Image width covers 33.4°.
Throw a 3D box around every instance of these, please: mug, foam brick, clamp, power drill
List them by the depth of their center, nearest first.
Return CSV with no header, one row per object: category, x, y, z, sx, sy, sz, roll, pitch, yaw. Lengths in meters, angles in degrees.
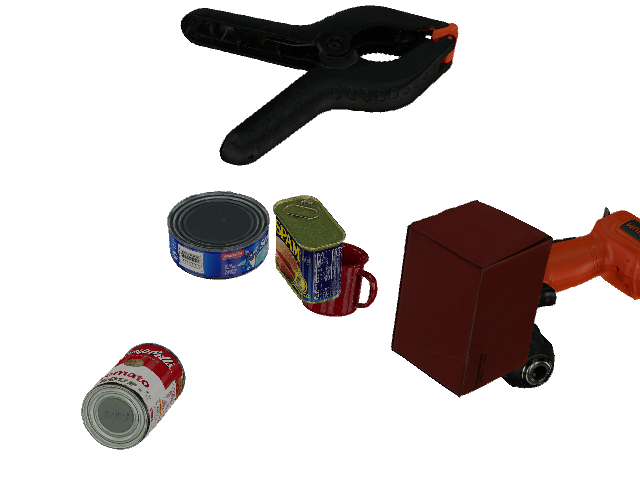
foam brick,0.074,0.028,0.534,0.052,0.078,0.051,-19,38,-36
clamp,0.004,-0.099,0.649,0.171,0.120,0.039,-6,-29,-5
power drill,0.177,0.037,0.789,0.187,0.057,0.184,-10,28,-16
mug,0.028,0.058,1.497,0.117,0.081,0.093,18,24,26

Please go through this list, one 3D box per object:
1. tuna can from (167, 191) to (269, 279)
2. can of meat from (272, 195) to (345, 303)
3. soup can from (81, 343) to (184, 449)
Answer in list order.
tuna can,-0.086,-0.005,0.903,0.086,0.034,0.086,1,36,-1
can of meat,-0.014,0.011,1.217,0.057,0.084,0.102,-15,39,-21
soup can,-0.177,0.147,1.017,0.068,0.068,0.102,0,16,12
